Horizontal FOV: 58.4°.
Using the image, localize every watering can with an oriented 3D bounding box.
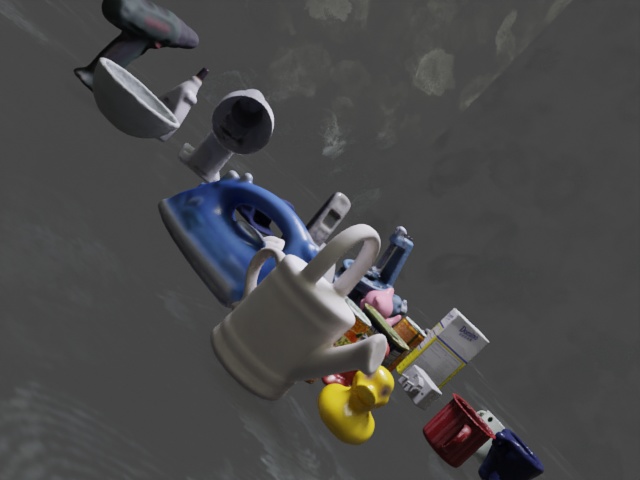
[{"bbox_3d":[-0.005,0.067,0.581,0.173,0.194,0.101,45,6,7],"label":"watering can"}]

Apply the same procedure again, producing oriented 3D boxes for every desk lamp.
[{"bbox_3d":[-0.190,-0.222,1.184,0.118,0.213,0.203,42,7,-21],"label":"desk lamp"}]

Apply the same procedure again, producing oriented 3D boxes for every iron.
[{"bbox_3d":[-0.096,-0.011,0.743,0.257,0.141,0.119,47,7,21],"label":"iron"}]

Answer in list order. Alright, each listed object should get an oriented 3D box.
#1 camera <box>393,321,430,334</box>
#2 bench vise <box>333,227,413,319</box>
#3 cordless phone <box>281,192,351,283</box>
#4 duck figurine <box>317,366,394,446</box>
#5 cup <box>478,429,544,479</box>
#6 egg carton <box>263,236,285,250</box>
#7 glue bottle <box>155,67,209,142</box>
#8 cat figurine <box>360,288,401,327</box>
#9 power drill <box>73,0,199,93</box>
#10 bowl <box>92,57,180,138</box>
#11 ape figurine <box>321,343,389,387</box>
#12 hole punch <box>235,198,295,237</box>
[{"bbox_3d":[0.214,0.236,1.289,0.137,0.100,0.143,43,6,-7],"label":"camera"},{"bbox_3d":[0.132,0.079,1.242,0.208,0.219,0.121,37,10,-50],"label":"bench vise"},{"bbox_3d":[0.010,0.004,1.120,0.148,0.185,0.094,37,9,-48],"label":"cordless phone"},{"bbox_3d":[0.051,0.183,0.671,0.077,0.086,0.105,46,6,13],"label":"duck figurine"},{"bbox_3d":[0.314,0.384,0.986,0.118,0.095,0.091,41,7,-28],"label":"cup"},{"bbox_3d":[-0.052,0.060,0.896,0.150,0.069,0.107,43,6,-8],"label":"egg carton"},{"bbox_3d":[-0.287,-0.285,1.170,0.078,0.173,0.037,47,7,27],"label":"glue bottle"},{"bbox_3d":[0.118,0.151,1.156,0.128,0.117,0.067,39,8,-41],"label":"cat figurine"},{"bbox_3d":[-0.350,-0.358,1.081,0.075,0.208,0.230,46,6,14],"label":"power drill"},{"bbox_3d":[-0.330,-0.230,0.990,0.167,0.074,0.167,44,6,-6],"label":"bowl"},{"bbox_3d":[0.054,0.167,0.770,0.077,0.092,0.076,46,6,14],"label":"ape figurine"},{"bbox_3d":[-0.122,-0.073,1.212,0.101,0.091,0.109,46,7,19],"label":"hole punch"}]
